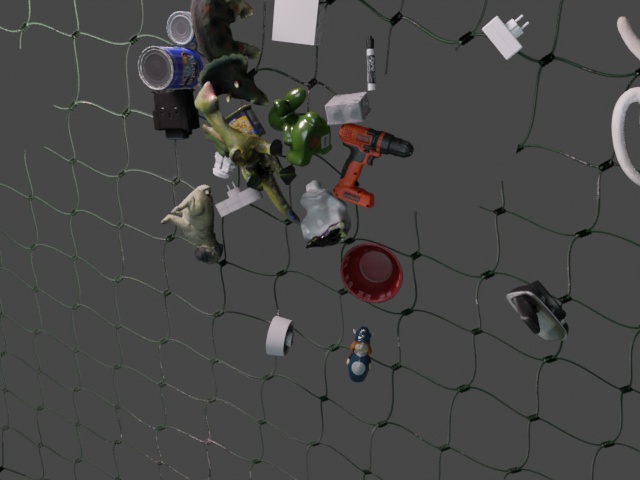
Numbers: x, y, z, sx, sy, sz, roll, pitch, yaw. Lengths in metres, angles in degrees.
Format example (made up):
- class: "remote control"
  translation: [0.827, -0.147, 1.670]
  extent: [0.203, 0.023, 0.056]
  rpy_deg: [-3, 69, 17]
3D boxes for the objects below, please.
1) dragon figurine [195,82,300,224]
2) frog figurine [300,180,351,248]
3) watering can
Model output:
- class: "dragon figurine"
  translation: [-0.188, -0.205, 1.264]
  extent: [0.246, 0.123, 0.401]
  rpy_deg: [37, -19, 37]
- class: "frog figurine"
  translation: [0.004, -0.066, 1.313]
  extent: [0.122, 0.163, 0.135]
  rpy_deg: [10, -42, -41]
- class: "watering can"
  translation: [0.682, -0.267, 0.982]
  extent: [0.224, 0.346, 0.105]
  rpy_deg: [-4, 7, 21]
